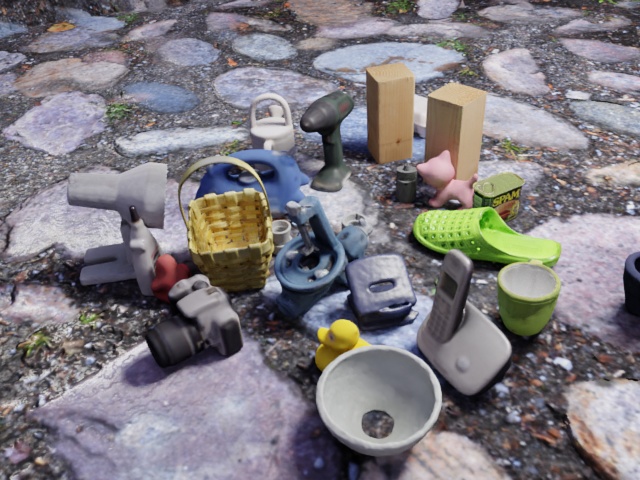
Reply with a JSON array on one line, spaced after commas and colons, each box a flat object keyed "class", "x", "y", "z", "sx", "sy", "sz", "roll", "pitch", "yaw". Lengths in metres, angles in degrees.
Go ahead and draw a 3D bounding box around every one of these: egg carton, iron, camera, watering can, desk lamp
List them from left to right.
[{"class": "desk lamp", "x": -0.359, "y": -0.035, "z": 1.046, "sx": 0.203, "sy": 0.214, "sz": 0.117, "roll": -10, "pitch": 38, "yaw": -7}, {"class": "camera", "x": -0.212, "y": 0.129, "z": 0.910, "sx": 0.137, "sy": 0.101, "sz": 0.142, "roll": -27, "pitch": 43, "yaw": -27}, {"class": "iron", "x": -0.155, "y": -0.131, "z": 1.209, "sx": 0.258, "sy": 0.142, "sz": 0.118, "roll": -2, "pitch": 38, "yaw": 3}, {"class": "watering can", "x": -0.112, "y": -0.247, "z": 1.312, "sx": 0.101, "sy": 0.194, "sz": 0.172, "roll": -15, "pitch": 39, "yaw": -13}, {"class": "egg carton", "x": 0.248, "y": -0.322, "z": 1.477, "sx": 0.149, "sy": 0.069, "sz": 0.107, "roll": 27, "pitch": 47, "yaw": 34}]

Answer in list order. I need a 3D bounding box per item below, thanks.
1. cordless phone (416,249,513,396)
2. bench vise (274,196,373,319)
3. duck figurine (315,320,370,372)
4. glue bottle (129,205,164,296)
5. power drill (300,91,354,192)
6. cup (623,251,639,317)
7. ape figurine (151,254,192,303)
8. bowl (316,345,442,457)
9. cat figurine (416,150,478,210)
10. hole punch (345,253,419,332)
[{"class": "cordless phone", "x": 0.209, "y": 0.116, "z": 0.816, "sx": 0.094, "sy": 0.185, "sz": 0.147, "roll": -22, "pitch": 41, "yaw": -22}, {"class": "bench vise", "x": -0.002, "y": 0.000, "z": 0.959, "sx": 0.121, "sy": 0.220, "sz": 0.208, "roll": 16, "pitch": 42, "yaw": 25}, {"class": "duck figurine", "x": 0.042, "y": 0.158, "z": 0.859, "sx": 0.104, "sy": 0.086, "sz": 0.077, "roll": 7, "pitch": 39, "yaw": 14}, {"class": "glue bottle", "x": -0.310, "y": 0.013, "z": 1.011, "sx": 0.037, "sy": 0.173, "sz": 0.078, "roll": -2, "pitch": 38, "yaw": 4}, {"class": "power drill", "x": 0.018, "y": -0.217, "z": 1.249, "sx": 0.075, "sy": 0.209, "sz": 0.230, "roll": 9, "pitch": 40, "yaw": 17}, {"class": "cup", "x": 0.516, "y": 0.085, "z": 0.900, "sx": 0.091, "sy": 0.095, "sz": 0.118, "roll": 20, "pitch": 44, "yaw": 28}, {"class": "ape figurine", "x": -0.263, "y": 0.063, "z": 1.008, "sx": 0.078, "sy": 0.092, "sz": 0.076, "roll": -24, "pitch": 42, "yaw": -24}, {"class": "bowl", "x": 0.079, "y": 0.227, "z": 0.775, "sx": 0.167, "sy": 0.075, "sz": 0.167, "roll": -3, "pitch": 38, "yaw": 2}, {"class": "cat figurine", "x": 0.264, "y": -0.124, "z": 1.178, "sx": 0.127, "sy": 0.118, "sz": 0.067, "roll": 17, "pitch": 42, "yaw": 25}, {"class": "hole punch", "x": 0.102, "y": 0.085, "z": 0.945, "sx": 0.109, "sy": 0.091, "sz": 0.101, "roll": -12, "pitch": 38, "yaw": -9}]
